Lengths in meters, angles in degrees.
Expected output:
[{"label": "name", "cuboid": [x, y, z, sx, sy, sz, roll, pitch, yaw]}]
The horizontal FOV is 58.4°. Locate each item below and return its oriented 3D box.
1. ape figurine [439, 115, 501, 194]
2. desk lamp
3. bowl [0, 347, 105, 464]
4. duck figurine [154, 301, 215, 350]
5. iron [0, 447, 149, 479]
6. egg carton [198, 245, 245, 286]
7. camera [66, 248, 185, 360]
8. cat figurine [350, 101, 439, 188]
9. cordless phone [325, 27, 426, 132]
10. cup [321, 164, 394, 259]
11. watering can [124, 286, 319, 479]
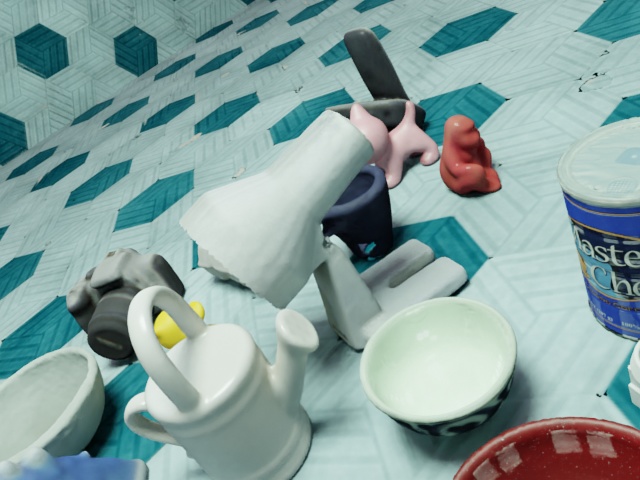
[{"label": "ape figurine", "cuboid": [0.173, -0.105, 0.680, 0.075, 0.092, 0.078, 5, 45, 43]}, {"label": "desk lamp", "cuboid": [0.005, 0.002, 0.539, 0.203, 0.214, 0.117, -35, 32, -11]}, {"label": "bowl", "cuboid": [-0.298, 0.202, 0.624, 0.167, 0.075, 0.167, -20, 32, 14]}, {"label": "duck figurine", "cuboid": [-0.149, 0.114, 0.623, 0.077, 0.086, 0.105, -2, 40, 37]}, {"label": "iron", "cuboid": [-0.250, 0.254, 0.444, 0.118, 0.142, 0.258, -5, 38, 33]}, {"label": "egg carton", "cuboid": [-0.087, 0.010, 0.742, 0.149, 0.070, 0.107, 7, 46, 44]}, {"label": "camera", "cuboid": [-0.270, 0.086, 0.747, 0.143, 0.101, 0.136, -20, 32, 15]}, {"label": "cat figurine", "cuboid": [0.084, -0.137, 0.773, 0.128, 0.118, 0.067, -33, 31, -8]}, {"label": "cordless phone", "cuboid": [0.063, -0.226, 0.855, 0.147, 0.185, 0.094, 2, 43, 41]}, {"label": "cup", "cuboid": [0.038, -0.017, 0.656, 0.118, 0.095, 0.091, -42, 34, -22]}, {"label": "watering can", "cuboid": [-0.084, 0.112, 0.469, 0.173, 0.194, 0.100, -34, 31, -10]}]
